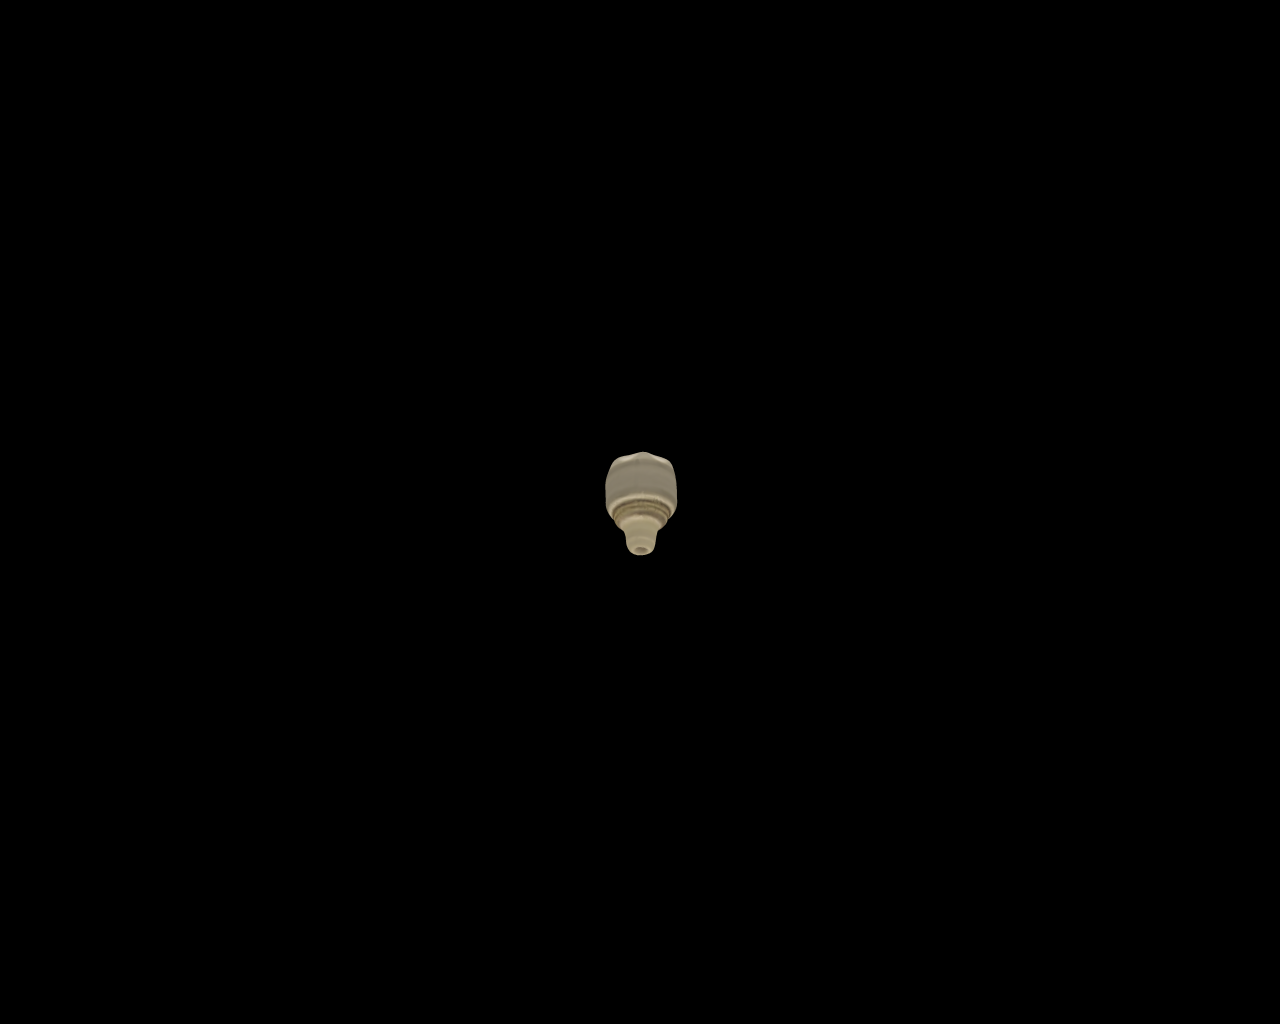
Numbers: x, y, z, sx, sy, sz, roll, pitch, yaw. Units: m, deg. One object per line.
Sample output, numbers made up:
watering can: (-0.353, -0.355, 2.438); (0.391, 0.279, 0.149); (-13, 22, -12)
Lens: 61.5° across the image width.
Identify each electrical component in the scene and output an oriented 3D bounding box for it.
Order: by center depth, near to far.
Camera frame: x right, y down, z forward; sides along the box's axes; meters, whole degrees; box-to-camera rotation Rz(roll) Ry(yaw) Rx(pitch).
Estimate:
electrical component: (0.001, -0.003, 0.650); (0.043, 0.062, 0.043); (0, -31, 0)
